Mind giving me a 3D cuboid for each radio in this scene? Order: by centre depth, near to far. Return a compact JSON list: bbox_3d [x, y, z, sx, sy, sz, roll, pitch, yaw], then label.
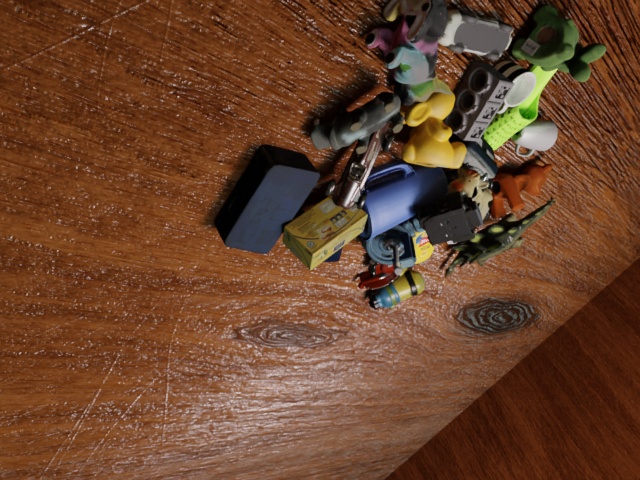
[{"bbox_3d":[-0.114,-0.080,1.117,0.131,0.073,0.229,10,124,-43],"label":"radio"}]

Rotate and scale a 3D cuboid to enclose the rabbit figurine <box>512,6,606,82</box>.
[{"bbox_3d":[0.539,-0.418,1.175,0.170,0.159,0.121,4,120,-43],"label":"rabbit figurine"}]

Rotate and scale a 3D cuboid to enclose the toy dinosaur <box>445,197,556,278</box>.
[{"bbox_3d":[0.523,-0.003,1.592,0.198,0.105,0.471,-17,159,-45],"label":"toy dinosaur"}]

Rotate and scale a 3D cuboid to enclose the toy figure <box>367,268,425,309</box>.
[{"bbox_3d":[0.236,0.156,1.650,0.180,0.089,0.082,-29,152,-11],"label":"toy figure"}]

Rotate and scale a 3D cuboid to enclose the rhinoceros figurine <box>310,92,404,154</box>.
[{"bbox_3d":[0.070,-0.231,1.051,0.190,0.112,0.073,-25,136,10],"label":"rhinoceros figurine"}]

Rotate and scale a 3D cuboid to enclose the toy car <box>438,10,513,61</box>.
[{"bbox_3d":[0.316,-0.413,1.085,0.202,0.056,0.073,-5,129,-36],"label":"toy car"}]

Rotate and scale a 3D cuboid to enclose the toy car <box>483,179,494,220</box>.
[{"bbox_3d":[0.400,-0.121,1.452,0.103,0.109,0.161,-8,131,-6],"label":"toy car"}]

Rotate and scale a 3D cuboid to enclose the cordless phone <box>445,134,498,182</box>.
[{"bbox_3d":[0.333,-0.189,1.344,0.184,0.089,0.146,-25,136,36],"label":"cordless phone"}]

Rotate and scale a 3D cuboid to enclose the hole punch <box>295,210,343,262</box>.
[{"bbox_3d":[-0.003,-0.004,1.281,0.116,0.092,0.142,-12,143,-22],"label":"hole punch"}]

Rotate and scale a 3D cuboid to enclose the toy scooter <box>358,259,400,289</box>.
[{"bbox_3d":[0.170,0.085,1.532,0.135,0.075,0.183,-23,147,-14],"label":"toy scooter"}]

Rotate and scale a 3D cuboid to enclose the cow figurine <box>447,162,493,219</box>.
[{"bbox_3d":[0.364,-0.108,1.296,0.195,0.086,0.127,9,114,-55],"label":"cow figurine"}]

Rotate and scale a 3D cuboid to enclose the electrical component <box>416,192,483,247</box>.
[{"bbox_3d":[0.300,-0.047,1.232,0.134,0.058,0.114,-17,137,24],"label":"electrical component"}]

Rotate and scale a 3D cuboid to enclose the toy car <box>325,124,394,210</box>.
[{"bbox_3d":[0.084,-0.158,1.137,0.202,0.089,0.053,-64,179,16],"label":"toy car"}]

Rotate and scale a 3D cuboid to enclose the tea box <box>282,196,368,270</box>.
[{"bbox_3d":[0.011,-0.024,1.178,0.170,0.098,0.068,-34,156,-26],"label":"tea box"}]

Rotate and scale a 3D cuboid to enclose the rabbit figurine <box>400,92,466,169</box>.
[{"bbox_3d":[0.234,-0.249,1.169,0.162,0.122,0.173,11,98,-22],"label":"rabbit figurine"}]

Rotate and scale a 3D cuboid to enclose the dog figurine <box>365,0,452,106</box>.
[{"bbox_3d":[0.194,-0.354,1.018,0.219,0.109,0.191,15,120,-52],"label":"dog figurine"}]

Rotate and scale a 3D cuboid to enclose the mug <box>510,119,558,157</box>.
[{"bbox_3d":[0.550,-0.272,1.420,0.107,0.081,0.109,3,136,-26],"label":"mug"}]

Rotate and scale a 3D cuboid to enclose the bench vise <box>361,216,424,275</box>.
[{"bbox_3d":[0.210,0.005,1.346,0.224,0.241,0.128,-12,119,11],"label":"bench vise"}]

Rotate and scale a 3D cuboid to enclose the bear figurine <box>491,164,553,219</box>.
[{"bbox_3d":[0.584,-0.147,1.550,0.196,0.132,0.120,-9,169,-25],"label":"bear figurine"}]
